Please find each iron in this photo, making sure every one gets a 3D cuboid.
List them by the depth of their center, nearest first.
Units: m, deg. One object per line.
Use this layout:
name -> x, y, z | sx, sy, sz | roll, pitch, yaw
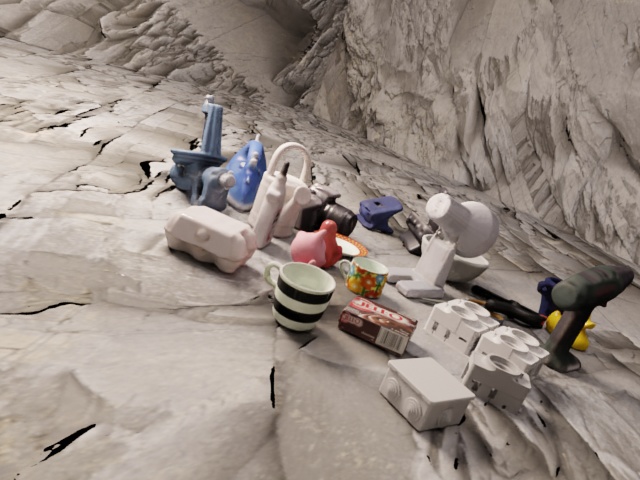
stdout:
iron -> -0.167, -0.168, 1.368 | 0.119, 0.141, 0.258 | 17, 17, -12

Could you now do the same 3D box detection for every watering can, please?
watering can -> -0.071, -0.108, 1.206 | 0.172, 0.194, 0.101 | 32, 20, 33

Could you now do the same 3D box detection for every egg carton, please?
egg carton -> -0.184, -0.004, 0.970 | 0.150, 0.069, 0.107 | 23, 17, 7

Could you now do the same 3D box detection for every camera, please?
camera -> 0.014, -0.067, 1.340 | 0.136, 0.101, 0.143 | 28, 18, 22

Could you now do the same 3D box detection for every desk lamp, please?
desk lamp -> 0.257, 0.010, 1.194 | 0.204, 0.213, 0.117 | 5, 23, -42

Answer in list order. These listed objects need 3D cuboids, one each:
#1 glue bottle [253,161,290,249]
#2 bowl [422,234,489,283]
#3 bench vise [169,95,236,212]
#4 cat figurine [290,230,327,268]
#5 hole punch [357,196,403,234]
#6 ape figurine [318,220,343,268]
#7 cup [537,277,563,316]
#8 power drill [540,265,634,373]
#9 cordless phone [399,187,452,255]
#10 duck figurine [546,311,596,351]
glue bottle -> -0.091, -0.072, 1.108 | 0.037, 0.173, 0.078 | 21, 17, 1
bowl -> 0.307, 0.054, 1.355 | 0.167, 0.075, 0.167 | 19, 17, -6
bench vise -> -0.224, -0.182, 1.209 | 0.206, 0.220, 0.122 | 29, 19, 25
cat figurine -> -0.021, 0.036, 0.953 | 0.067, 0.118, 0.127 | 18, 17, -8
hole punch -> 0.160, -0.078, 1.560 | 0.101, 0.091, 0.108 | 14, 18, -22
ape figurine -> 0.010, 0.004, 1.132 | 0.077, 0.092, 0.076 | 24, 17, 11
cup -> 0.533, 0.142, 1.313 | 0.118, 0.095, 0.091 | 14, 18, -22
power drill -> 0.491, 0.140, 1.078 | 0.230, 0.208, 0.075 | 4, 24, -43
cordless phone -> 0.287, -0.056, 1.479 | 0.094, 0.185, 0.147 | 15, 18, -18
duck figurine -> 0.547, 0.177, 1.239 | 0.078, 0.086, 0.104 | 10, 20, -31
